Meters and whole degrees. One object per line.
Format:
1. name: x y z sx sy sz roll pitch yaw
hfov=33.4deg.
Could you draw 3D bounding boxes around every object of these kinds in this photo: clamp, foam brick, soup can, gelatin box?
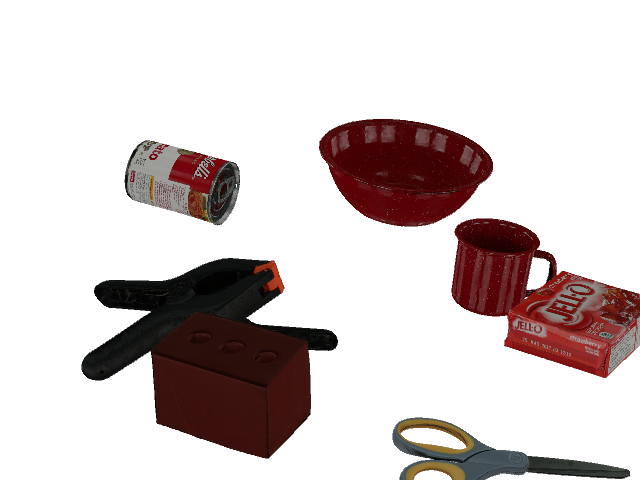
1. clamp: -0.116 0.059 0.865 0.171 0.039 0.120 -14 38 13
2. foam brick: -0.051 0.082 0.615 0.078 0.051 0.052 13 27 23
3. soup can: -0.144 -0.061 1.117 0.102 0.068 0.068 16 5 18
4. clamp: -0.107 0.120 1.263 0.210 0.036 0.164 15 23 26
5. gelatin box: 0.178 0.055 0.725 0.073 0.030 0.089 18 27 33

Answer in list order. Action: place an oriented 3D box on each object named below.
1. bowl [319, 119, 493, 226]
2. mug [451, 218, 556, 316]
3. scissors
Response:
1. bowl: 0.077 -0.058 0.995 0.162 0.055 0.162 4 28 -2
2. mug: 0.202 0.032 1.182 0.117 0.081 0.093 6 25 3
3. scissors: 0.153 0.199 0.898 0.202 0.016 0.096 15 40 14
